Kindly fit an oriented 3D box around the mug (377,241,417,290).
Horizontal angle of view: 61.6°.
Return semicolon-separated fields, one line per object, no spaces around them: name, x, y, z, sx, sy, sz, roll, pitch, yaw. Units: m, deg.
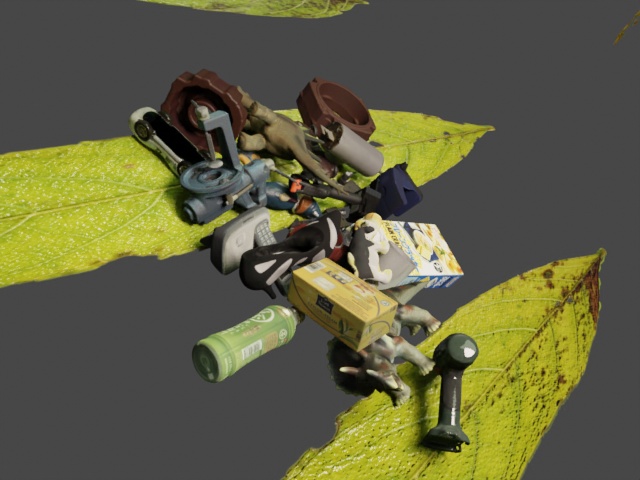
mug;0.138;0.059;1.169;0.080;0.107;0.110;36;12;-40

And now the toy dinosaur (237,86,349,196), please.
toy dinosaur;-0.088;-0.233;1.214;0.198;0.105;0.472;15;28;-36

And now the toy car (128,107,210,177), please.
toy car;-0.293;-0.186;1.078;0.201;0.056;0.073;44;43;-2

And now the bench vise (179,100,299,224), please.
bench vise;-0.175;-0.144;1.013;0.224;0.240;0.129;-28;41;-25

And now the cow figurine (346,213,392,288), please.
cow figurine;0.089;0.015;1.109;0.098;0.068;0.167;17;59;-36

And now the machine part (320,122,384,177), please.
machine part;0.081;-0.221;1.327;0.243;0.079;0.079;25;38;-42

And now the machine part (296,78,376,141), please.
machine part;0.048;-0.354;1.511;0.201;0.087;0.201;7;50;-37

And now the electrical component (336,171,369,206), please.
electrical component;0.084;-0.129;1.356;0.102;0.045;0.078;48;36;8

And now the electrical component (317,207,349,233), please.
electrical component;0.038;-0.046;1.253;0.094;0.021;0.063;-17;66;-49

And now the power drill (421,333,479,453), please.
power drill;0.244;0.285;1.010;0.086;0.231;0.207;15;61;8

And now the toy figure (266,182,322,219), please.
toy figure;-0.062;-0.085;1.172;0.154;0.057;0.064;15;24;-27

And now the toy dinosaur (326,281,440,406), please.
toy dinosaur;0.124;0.171;1.050;0.192;0.131;0.405;34;32;-10

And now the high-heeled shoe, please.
high-heeled shoe;-0.050;-0.001;0.961;0.086;0.145;0.249;21;61;31

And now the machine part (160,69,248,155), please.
machine part;-0.237;-0.261;1.110;0.179;0.179;0.056;33;37;-11

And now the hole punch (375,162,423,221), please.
hole punch;0.178;-0.115;1.361;0.092;0.142;0.116;-28;83;-43

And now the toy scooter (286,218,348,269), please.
toy scooter;-0.002;-0.003;1.135;0.184;0.075;0.135;14;47;-37

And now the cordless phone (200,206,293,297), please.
cordless phone;-0.121;0.041;0.998;0.184;0.089;0.146;60;37;-7

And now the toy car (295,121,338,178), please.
toy car;-0.021;-0.234;1.364;0.089;0.053;0.202;-1;55;-37

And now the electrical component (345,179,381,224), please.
electrical component;0.109;-0.097;1.289;0.047;0.075;0.119;22;72;-25

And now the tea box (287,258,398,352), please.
tea box;0.037;0.107;0.932;0.170;0.068;0.098;34;35;32
